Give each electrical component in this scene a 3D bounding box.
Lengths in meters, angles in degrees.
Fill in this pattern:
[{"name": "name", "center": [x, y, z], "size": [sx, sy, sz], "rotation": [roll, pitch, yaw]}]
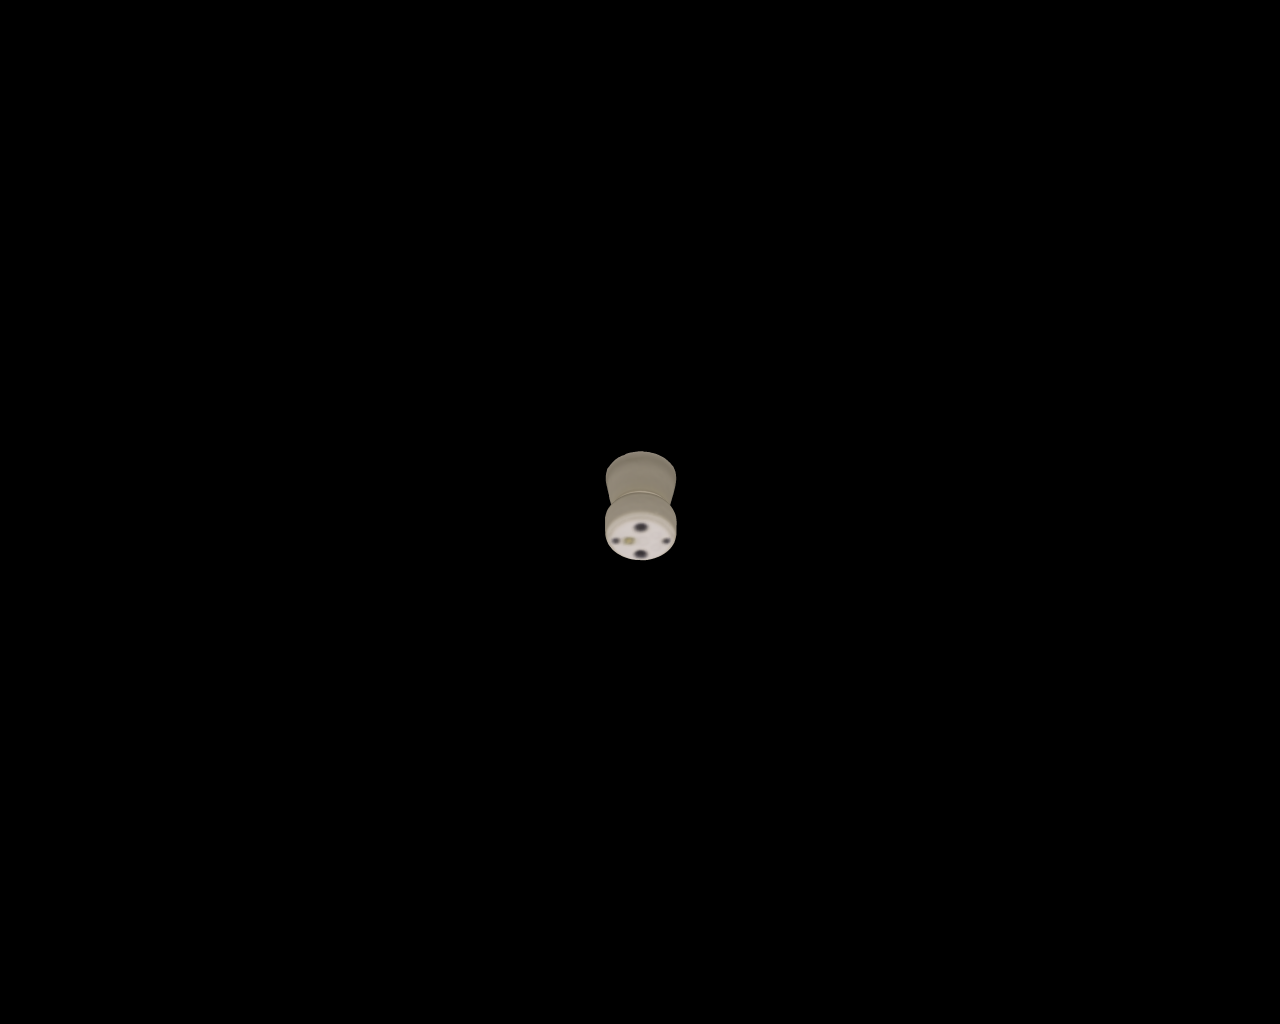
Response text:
[{"name": "electrical component", "center": [0.001, -0.003, 0.650], "size": [0.045, 0.055, 0.044], "rotation": [0, -43, 0]}]
